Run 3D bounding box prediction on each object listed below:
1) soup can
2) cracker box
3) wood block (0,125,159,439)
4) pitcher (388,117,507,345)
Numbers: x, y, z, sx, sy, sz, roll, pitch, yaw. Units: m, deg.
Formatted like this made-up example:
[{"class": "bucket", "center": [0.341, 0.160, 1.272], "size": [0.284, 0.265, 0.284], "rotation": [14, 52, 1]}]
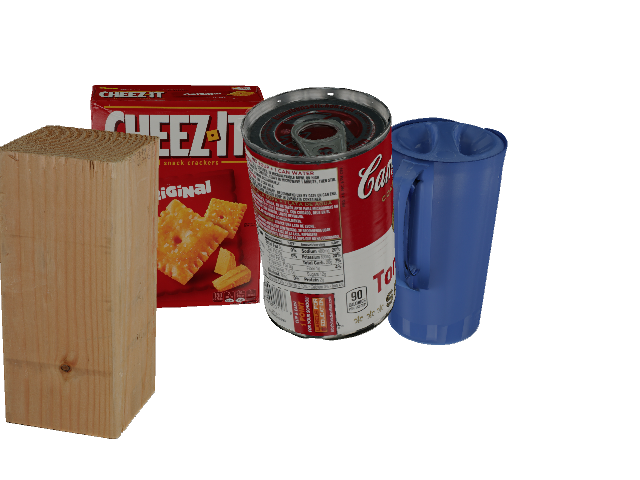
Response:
[{"class": "soup can", "center": [0.001, -0.012, 0.505], "size": [0.068, 0.102, 0.068], "rotation": [-3, 33, 2]}, {"class": "cracker box", "center": [-0.139, -0.041, 1.047], "size": [0.164, 0.214, 0.072], "rotation": [-1, 21, -9]}, {"class": "wood block", "center": [-0.175, 0.028, 0.782], "size": [0.091, 0.206, 0.090], "rotation": [7, 18, 9]}, {"class": "pitcher", "center": [0.127, -0.004, 1.195], "size": [0.149, 0.243, 0.145], "rotation": [-6, 27, -12]}]
